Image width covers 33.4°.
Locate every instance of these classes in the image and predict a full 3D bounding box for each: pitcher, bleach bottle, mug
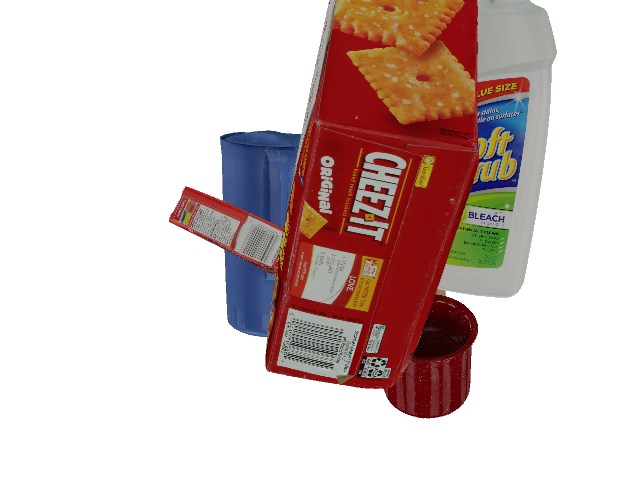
[{"bbox_3d":[-0.057,-0.008,1.289,0.145,0.243,0.148,12,16,37],"label":"pitcher"},{"bbox_3d":[0.124,-0.084,0.827,0.103,0.251,0.068,9,23,15],"label":"bleach bottle"},{"bbox_3d":[0.100,0.102,0.996,0.093,0.081,0.117,3,38,10],"label":"mug"}]

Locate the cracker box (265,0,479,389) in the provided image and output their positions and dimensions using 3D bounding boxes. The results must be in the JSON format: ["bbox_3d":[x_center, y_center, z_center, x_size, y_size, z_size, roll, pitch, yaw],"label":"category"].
[{"bbox_3d":[0.029,-0.060,0.521,0.072,0.213,0.164,11,-43,-2],"label":"cracker box"}]

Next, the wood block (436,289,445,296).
[{"bbox_3d":[0.122,0.090,1.556,0.091,0.090,0.205,6,21,15],"label":"wood block"}]

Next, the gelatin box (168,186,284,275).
[{"bbox_3d":[-0.045,-0.001,0.711,0.089,0.030,0.073,26,-1,-44],"label":"gelatin box"}]
